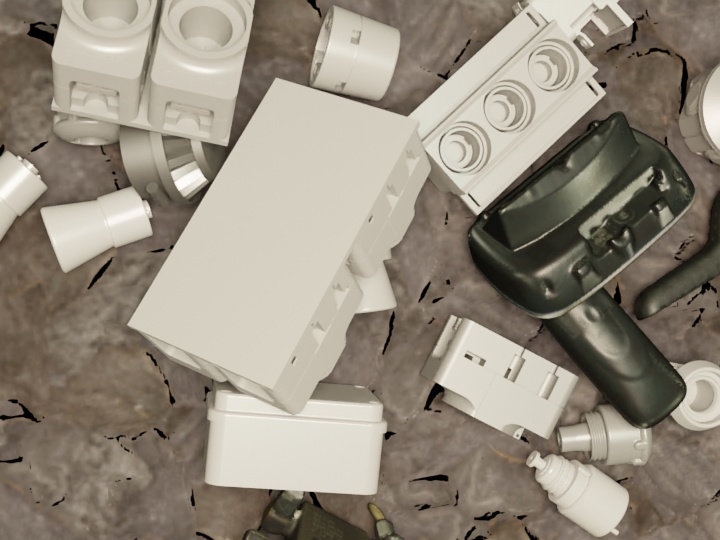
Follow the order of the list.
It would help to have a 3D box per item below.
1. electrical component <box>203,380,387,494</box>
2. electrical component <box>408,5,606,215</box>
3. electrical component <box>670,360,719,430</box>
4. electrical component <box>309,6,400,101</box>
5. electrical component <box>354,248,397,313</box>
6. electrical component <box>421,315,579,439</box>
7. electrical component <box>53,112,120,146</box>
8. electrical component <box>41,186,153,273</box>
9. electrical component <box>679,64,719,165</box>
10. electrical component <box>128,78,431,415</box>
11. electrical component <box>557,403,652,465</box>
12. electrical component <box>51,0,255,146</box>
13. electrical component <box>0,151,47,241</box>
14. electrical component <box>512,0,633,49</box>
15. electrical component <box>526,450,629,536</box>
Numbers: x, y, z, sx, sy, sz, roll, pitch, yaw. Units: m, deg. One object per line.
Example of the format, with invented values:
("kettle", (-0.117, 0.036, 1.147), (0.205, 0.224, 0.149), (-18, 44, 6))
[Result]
("electrical component", (-0.044, 0.106, 0.701), (0.113, 0.078, 0.057), (5, 93, -9))
("electrical component", (0.093, -0.106, 0.727), (0.121, 0.063, 0.078), (-43, 97, -6))
("electrical component", (0.231, 0.086, 0.756), (0.066, 0.055, 0.048), (11, 89, -9))
("electrical component", (-0.003, -0.142, 0.716), (0.047, 0.055, 0.055), (14, 89, -13))
("electrical component", (0.000, 0.000, 0.723), (0.045, 0.045, 0.055), (-6, 92, -9))
("electrical component", (0.093, 0.076, 0.736), (0.089, 0.050, 0.055), (28, 86, -9))
("electrical component", (-0.174, -0.113, 0.694), (0.048, 0.048, 0.062), (-1, 83, -9))
("electrical component", (-0.168, -0.029, 0.698), (0.065, 0.044, 0.044), (-20, 94, -13))
("electrical component", (0.271, -0.112, 0.762), (0.080, 0.051, 0.080), (0, 91, -9))
("electrical component", (-0.044, -0.016, 0.671), (0.105, 0.060, 0.186), (21, 72, 24))
("electrical component", (0.170, 0.115, 0.753), (0.062, 0.048, 0.048), (-6, 92, -1))
("electrical component", (-0.115, -0.180, 0.658), (0.105, 0.060, 0.186), (11, 65, -9))
("electrical component", (-0.233, -0.044, 0.687), (0.044, 0.044, 0.065), (43, 80, -7))
("electrical component", (0.145, -0.187, 0.745), (0.064, 0.042, 0.081), (-45, 97, -4))
("electrical component", (0.151, 0.153, 0.752), (0.078, 0.040, 0.040), (35, 85, -8))
